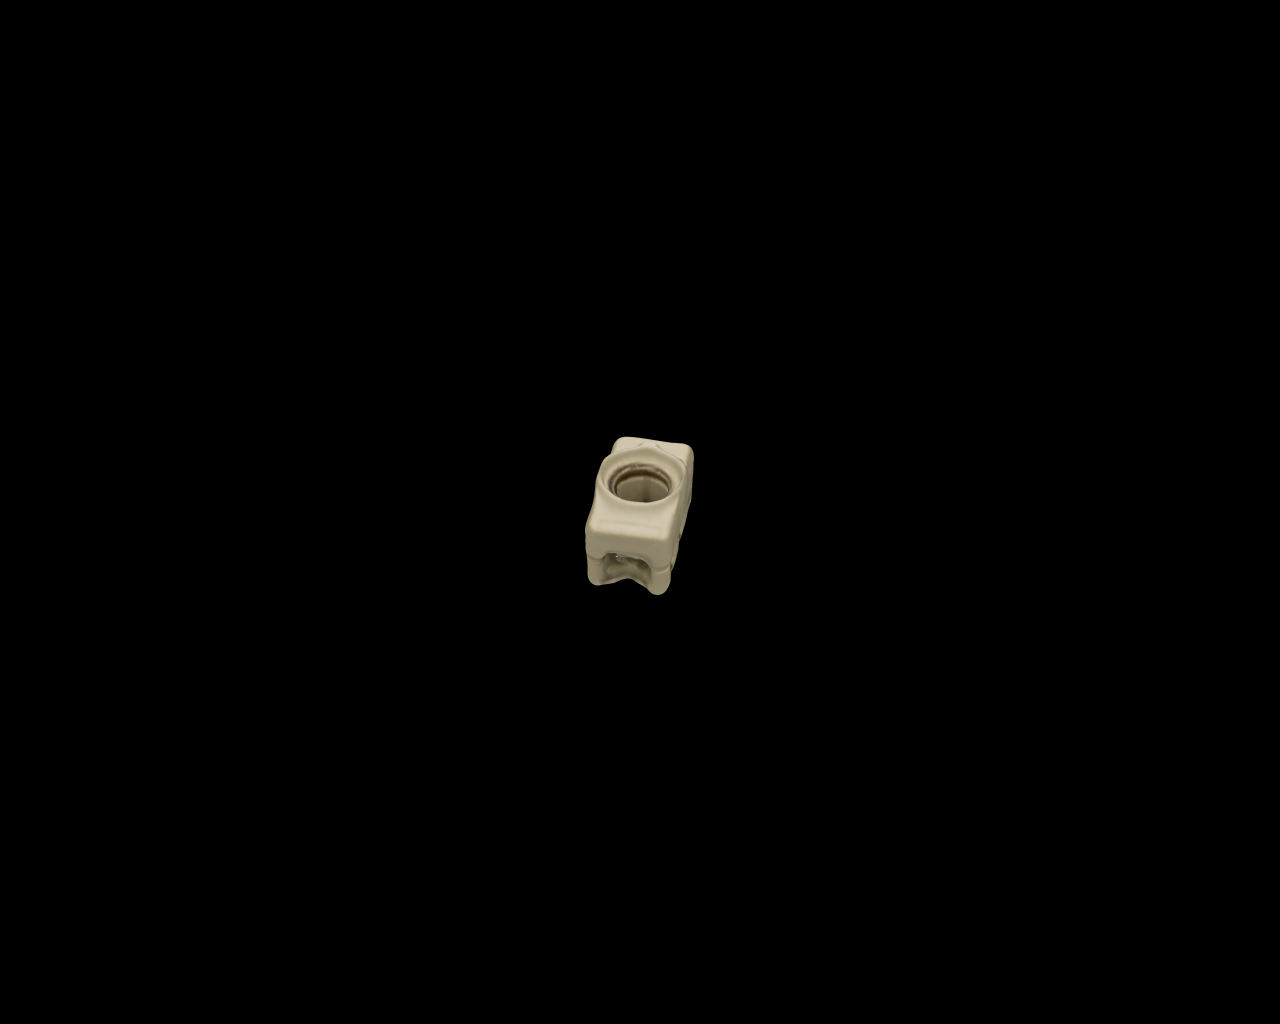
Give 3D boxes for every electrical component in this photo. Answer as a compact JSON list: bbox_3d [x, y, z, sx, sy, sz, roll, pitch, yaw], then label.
[{"bbox_3d":[0.001,-0.003,0.650,0.050,0.055,0.090,8,44,9],"label":"electrical component"}]
